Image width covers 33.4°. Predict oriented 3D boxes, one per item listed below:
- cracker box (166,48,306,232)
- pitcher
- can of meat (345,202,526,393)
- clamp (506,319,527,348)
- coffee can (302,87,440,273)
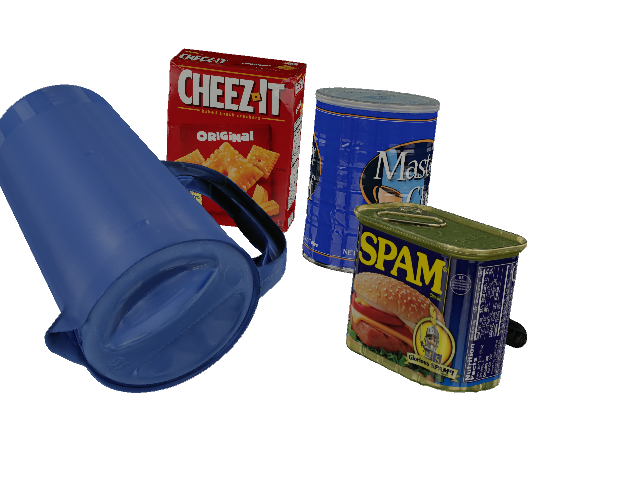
[{"bbox_3d":[-0.110,-0.125,1.363,0.164,0.214,0.072,8,24,6],"label":"cracker box"},{"bbox_3d":[-0.147,-0.016,0.795,0.149,0.145,0.243,29,16,-49],"label":"pitcher"},{"bbox_3d":[0.061,0.030,0.604,0.057,0.084,0.102,-7,19,-39],"label":"can of meat"},{"bbox_3d":[0.121,0.062,1.052,0.120,0.039,0.171,-4,44,-25],"label":"clamp"},{"bbox_3d":[0.041,-0.052,0.893,0.103,0.140,0.103,5,14,-1],"label":"coffee can"}]
